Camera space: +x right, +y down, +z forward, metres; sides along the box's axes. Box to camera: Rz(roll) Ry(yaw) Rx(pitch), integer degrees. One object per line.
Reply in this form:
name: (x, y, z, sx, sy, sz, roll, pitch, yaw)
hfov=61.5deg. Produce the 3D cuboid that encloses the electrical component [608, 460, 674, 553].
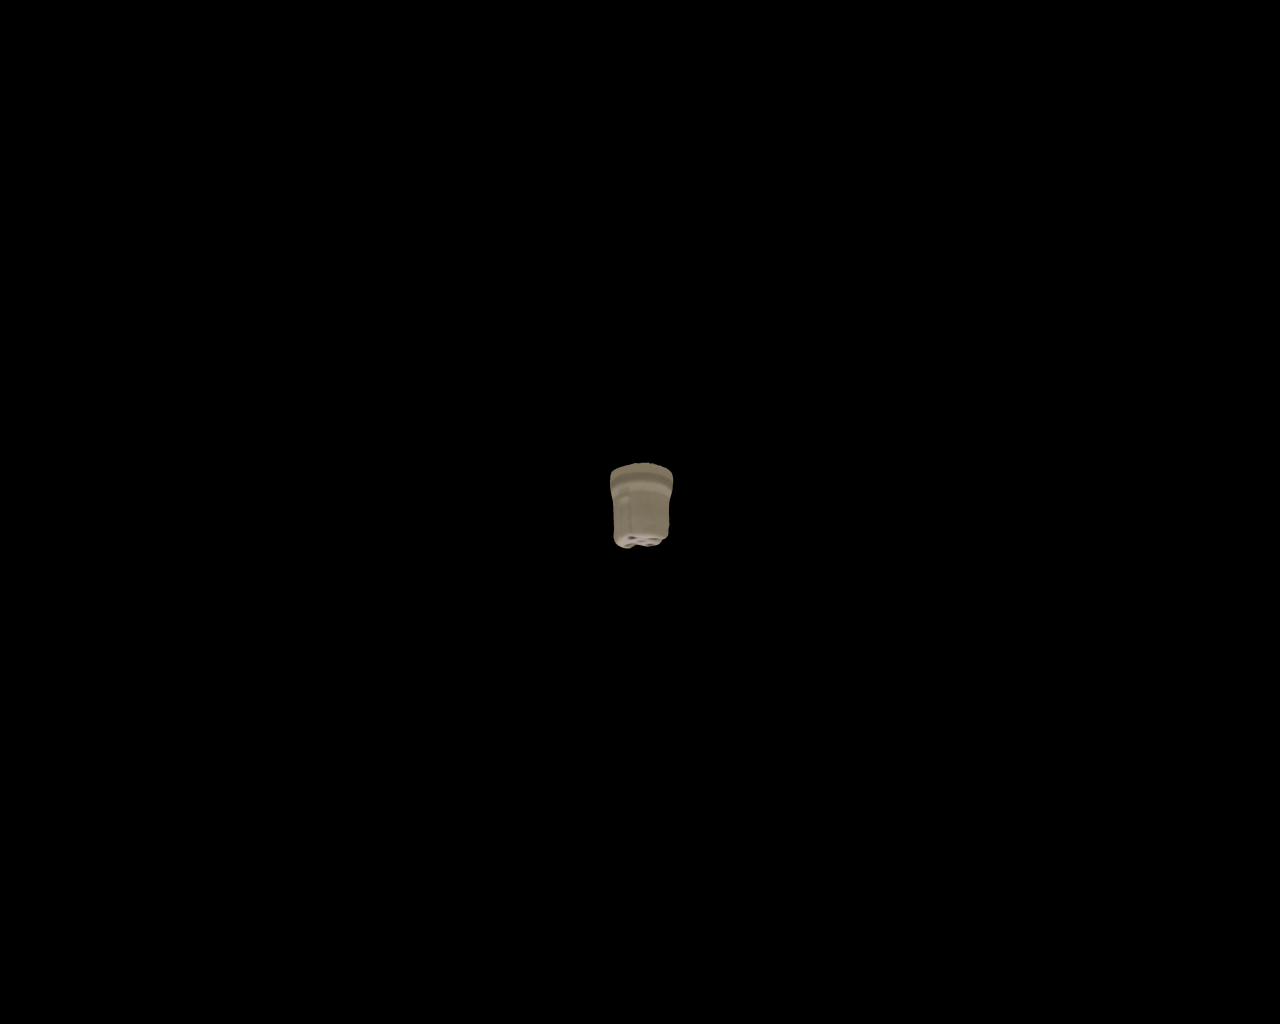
electrical component: (0.001, -0.003, 0.650, 0.040, 0.046, 0.040, 0, -22, 0)
